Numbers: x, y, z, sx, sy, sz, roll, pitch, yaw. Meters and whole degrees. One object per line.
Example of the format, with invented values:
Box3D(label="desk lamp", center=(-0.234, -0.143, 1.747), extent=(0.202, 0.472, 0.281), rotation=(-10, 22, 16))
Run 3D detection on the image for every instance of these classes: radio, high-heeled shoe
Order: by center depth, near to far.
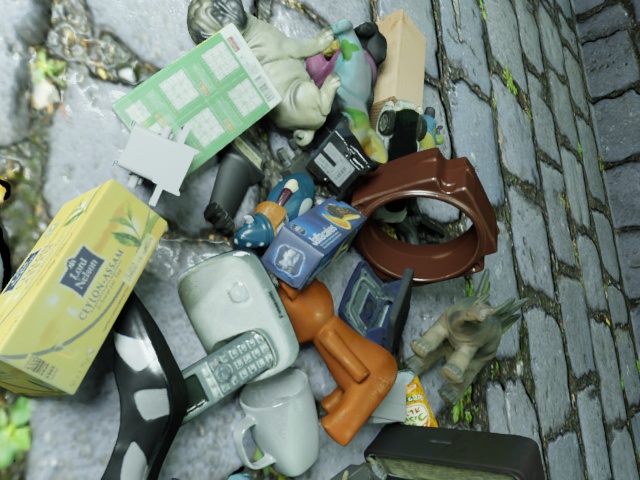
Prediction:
Box3D(label="high-heeled shoe", center=(-0.185, 0.174, 0.468), extent=(0.145, 0.086, 0.248), rotation=(-21, 81, -10))
Box3D(label="radio", center=(0.185, 0.330, 0.731), extent=(0.073, 0.230, 0.131), rotation=(-32, 108, -49))

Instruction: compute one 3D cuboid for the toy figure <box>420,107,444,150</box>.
Box3D(label="toy figure", center=(0.181, -0.171, 1.002), extent=(0.089, 0.082, 0.180), rotation=(47, 44, -27))

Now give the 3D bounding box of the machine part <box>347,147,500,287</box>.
Box3D(label="machine part", center=(0.152, -0.025, 0.814), extent=(0.200, 0.202, 0.087), rotation=(54, 33, -32))

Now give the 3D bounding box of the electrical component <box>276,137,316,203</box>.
Box3D(label="electrical component", center=(-0.027, -0.099, 0.777), extent=(0.094, 0.021, 0.063), rotation=(58, 41, -20))

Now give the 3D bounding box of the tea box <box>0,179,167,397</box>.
Box3D(label="tea box", center=(-0.213, 0.040, 0.455), extent=(0.068, 0.098, 0.170), rotation=(44, 47, -34))

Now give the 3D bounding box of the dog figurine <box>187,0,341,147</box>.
Box3D(label="dog figurine", center=(-0.084, -0.219, 0.706), extent=(0.190, 0.121, 0.172), rotation=(0, 75, -35))

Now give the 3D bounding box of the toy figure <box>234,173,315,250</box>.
Box3D(label="toy figure", center=(-0.055, -0.034, 0.690), extent=(0.154, 0.058, 0.064), rotation=(-54, 140, -46))

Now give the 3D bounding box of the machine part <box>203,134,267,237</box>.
Box3D(label="machine part", center=(-0.107, -0.073, 0.665), extent=(0.084, 0.039, 0.139), rotation=(45, 45, -42))

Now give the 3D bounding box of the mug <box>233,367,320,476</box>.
Box3D(label="mug", center=(-0.046, 0.218, 0.612), extent=(0.109, 0.081, 0.107), rotation=(-35, 114, -48))

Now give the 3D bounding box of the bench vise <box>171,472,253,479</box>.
Box3D(label="bench vise", center=(-0.048, 0.322, 0.545), extent=(0.224, 0.129, 0.240), rotation=(-46, 118, -48))

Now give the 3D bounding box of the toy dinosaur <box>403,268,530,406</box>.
Box3D(label="toy dinosaur", center=(0.238, 0.162, 0.862), extent=(0.198, 0.105, 0.470), rotation=(-42, 159, -11))

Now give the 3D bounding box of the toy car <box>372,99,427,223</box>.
Box3D(label="toy car", center=(0.125, -0.129, 0.887), extent=(0.073, 0.056, 0.201), rotation=(5, 97, -18))

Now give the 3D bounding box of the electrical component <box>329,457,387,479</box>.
Box3D(label="electrical component", center=(0.046, 0.331, 0.708), extent=(0.102, 0.045, 0.078), rotation=(0, 77, -49))

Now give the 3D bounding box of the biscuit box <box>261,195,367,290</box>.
Box3D(label="biscuit box", center=(-0.001, -0.002, 0.690), extent=(0.063, 0.059, 0.202), rotation=(36, 24, 7))

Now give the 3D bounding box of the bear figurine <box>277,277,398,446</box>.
Box3D(label="bear figurine", center=(-0.002, 0.136, 0.678), extent=(0.196, 0.132, 0.120), rotation=(40, 0, -2))

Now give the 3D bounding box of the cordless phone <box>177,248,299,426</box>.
Box3D(label="cordless phone", center=(-0.125, 0.104, 0.564), extent=(0.184, 0.089, 0.146), rotation=(-30, 103, -31))

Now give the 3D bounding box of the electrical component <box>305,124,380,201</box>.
Box3D(label="electrical component", center=(0.019, -0.122, 0.757), extent=(0.119, 0.075, 0.048), rotation=(51, 30, 5))

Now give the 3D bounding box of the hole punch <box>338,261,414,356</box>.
Box3D(label="hole punch", center=(0.087, 0.104, 0.812), extent=(0.115, 0.092, 0.142), rotation=(82, 24, -44))

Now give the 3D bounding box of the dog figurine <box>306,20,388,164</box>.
Box3D(label="dog figurine", center=(0.054, -0.221, 0.851), extent=(0.191, 0.109, 0.219), rotation=(-26, 103, -53))
